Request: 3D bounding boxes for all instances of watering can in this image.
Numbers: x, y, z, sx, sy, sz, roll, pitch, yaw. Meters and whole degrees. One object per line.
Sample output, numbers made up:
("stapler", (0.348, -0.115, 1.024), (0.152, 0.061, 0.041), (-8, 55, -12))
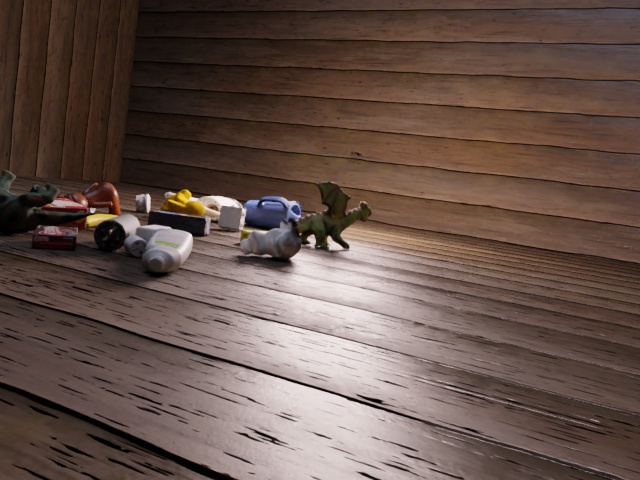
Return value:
("watering can", (-0.484, -0.149, 2.237), (0.349, 0.103, 0.225), (22, 11, 23))

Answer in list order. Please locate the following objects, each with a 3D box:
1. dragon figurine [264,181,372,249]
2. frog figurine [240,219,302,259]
("dragon figurine", (0.006, -0.093, 1.842), (0.410, 0.241, 0.123), (7, 9, -23))
("frog figurine", (-0.137, 0.015, 1.453), (0.161, 0.120, 0.139), (-33, 31, -18))
